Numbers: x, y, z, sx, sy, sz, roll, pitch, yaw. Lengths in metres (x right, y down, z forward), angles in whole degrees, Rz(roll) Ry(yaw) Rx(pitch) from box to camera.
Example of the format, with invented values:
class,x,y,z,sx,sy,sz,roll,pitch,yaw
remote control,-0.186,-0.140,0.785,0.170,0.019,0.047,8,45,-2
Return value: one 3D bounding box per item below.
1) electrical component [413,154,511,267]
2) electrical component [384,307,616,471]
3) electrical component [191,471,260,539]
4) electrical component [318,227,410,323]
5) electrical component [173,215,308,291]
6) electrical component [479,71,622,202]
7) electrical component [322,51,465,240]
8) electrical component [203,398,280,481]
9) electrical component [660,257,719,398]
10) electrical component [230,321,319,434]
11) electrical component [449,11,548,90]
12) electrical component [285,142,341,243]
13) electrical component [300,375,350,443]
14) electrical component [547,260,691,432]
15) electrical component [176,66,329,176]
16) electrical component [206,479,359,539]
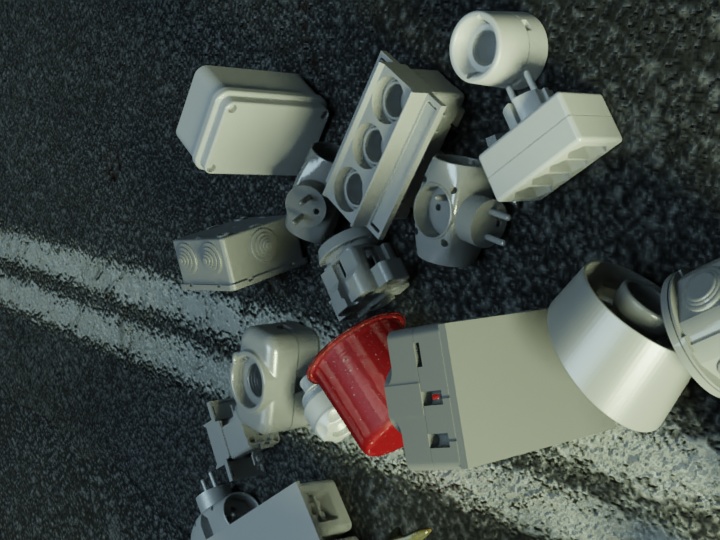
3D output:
class,x,y,z,sx,sy,sz,roll,pitch,yaw
electrical component,0.081,-0.039,0.794,0.079,0.044,0.077,26,114,47
electrical component,0.093,0.075,0.711,0.062,0.150,0.089,-14,83,48
electrical component,-0.142,0.243,1.086,0.077,0.043,0.079,-47,60,41
electrical component,0.000,0.000,0.885,0.078,0.058,0.057,-42,66,43
electrical component,-0.111,-0.017,0.982,0.100,0.100,0.048,0,107,49
electrical component,0.122,-0.099,0.738,0.083,0.047,0.075,-39,65,44
electrical component,0.027,-0.096,0.837,0.078,0.063,0.121,49,128,34
electrical component,-0.113,0.159,1.046,0.064,0.042,0.081,-34,69,42
electrical component,0.215,0.030,0.620,0.051,0.080,0.080,-33,69,40
electrical component,-0.080,0.099,0.986,0.054,0.059,0.095,20,109,47
electrical component,0.097,-0.156,0.762,0.055,0.047,0.055,7,100,49
electrical component,-0.039,-0.060,0.910,0.043,0.079,0.077,26,118,9
electrical component,-0.030,0.117,0.943,0.062,0.043,0.043,50,129,35
electrical component,0.164,0.043,0.668,0.099,0.099,0.064,50,123,34
electrical component,-0.092,-0.127,0.936,0.057,0.113,0.078,51,129,37
electrical component,-0.082,0.279,0.979,0.186,0.060,0.105,-37,66,28
